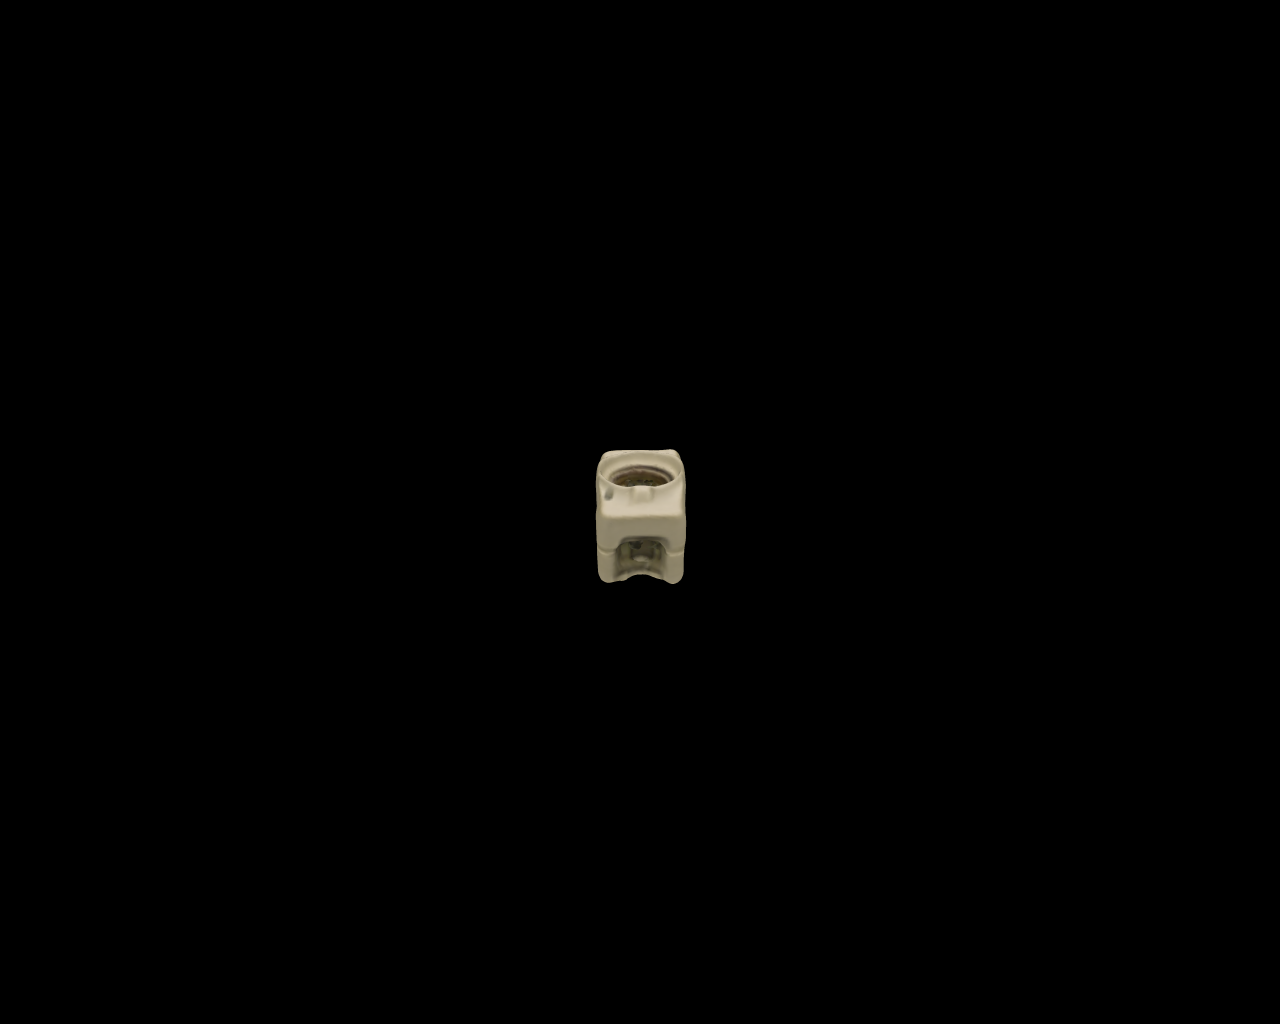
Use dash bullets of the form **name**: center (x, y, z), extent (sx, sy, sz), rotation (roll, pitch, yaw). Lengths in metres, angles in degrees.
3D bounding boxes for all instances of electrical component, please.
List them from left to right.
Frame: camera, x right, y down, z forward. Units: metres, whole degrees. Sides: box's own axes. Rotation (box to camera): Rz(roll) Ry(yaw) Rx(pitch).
- **electrical component**: center (0.001, -0.003, 0.650), extent (0.050, 0.055, 0.090), rotation (0, 29, 0)
